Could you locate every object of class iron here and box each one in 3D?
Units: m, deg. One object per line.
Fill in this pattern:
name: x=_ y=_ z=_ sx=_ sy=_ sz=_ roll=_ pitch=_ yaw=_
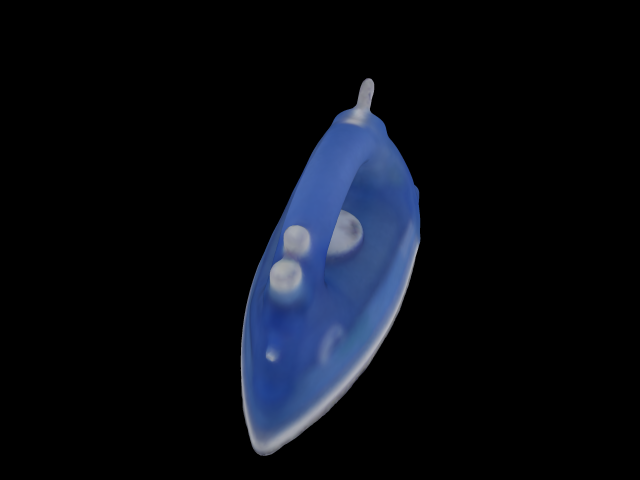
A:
iron: x=0.004 y=0.001 z=0.400 sx=0.118 sy=0.141 sz=0.258 roll=11 pitch=43 yaw=13
